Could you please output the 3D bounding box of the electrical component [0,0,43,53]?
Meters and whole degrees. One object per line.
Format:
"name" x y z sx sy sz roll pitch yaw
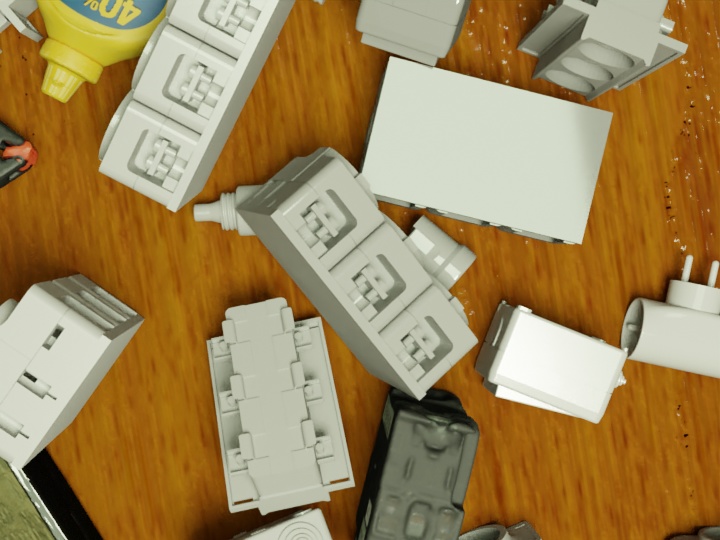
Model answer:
"electrical component" -0.253 -0.177 0.708 0.064 0.042 0.081 -40 93 0

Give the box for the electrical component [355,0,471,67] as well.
"electrical component" 0.039 -0.176 0.705 0.062 0.096 0.061 19 112 4

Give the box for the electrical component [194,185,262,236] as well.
"electrical component" -0.081 -0.040 0.726 0.061 0.035 0.035 -3 92 -1

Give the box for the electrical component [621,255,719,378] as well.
"electrical component" 0.228 0.030 0.742 0.077 0.043 0.079 12 91 -4

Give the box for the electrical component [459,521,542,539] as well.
"electrical component" 0.086 0.212 0.734 0.089 0.050 0.055 -23 94 -3

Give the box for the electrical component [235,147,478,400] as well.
"electrical component" 0.000 0.000 0.685 0.062 0.089 0.150 -42 108 -11

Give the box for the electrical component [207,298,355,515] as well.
"electrical component" -0.054 0.084 0.687 0.079 0.063 0.121 -12 58 -2

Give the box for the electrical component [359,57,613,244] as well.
"electrical component" 0.079 -0.077 0.720 0.150 0.062 0.089 13 91 -4

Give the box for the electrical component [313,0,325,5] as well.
"electrical component" -0.045 -0.206 0.719 0.081 0.043 0.043 25 90 -4

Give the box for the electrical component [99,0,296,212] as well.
"electrical component" -0.104 -0.123 0.680 0.062 0.089 0.150 28 103 -4

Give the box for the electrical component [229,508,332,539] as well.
"electrical component" -0.064 0.192 0.695 0.100 0.100 0.048 -19 81 -20

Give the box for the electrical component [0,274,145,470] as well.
"electrical component" -0.193 0.054 0.663 0.062 0.150 0.089 35 89 -5

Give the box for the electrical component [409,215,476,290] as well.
"electrical component" 0.050 -0.009 0.732 0.046 0.040 0.040 41 89 3

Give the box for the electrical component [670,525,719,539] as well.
"electrical component" 0.262 0.213 0.743 0.095 0.054 0.059 2 91 -3

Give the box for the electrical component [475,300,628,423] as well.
"electrical component" 0.132 0.067 0.727 0.096 0.062 0.061 22 90 -4

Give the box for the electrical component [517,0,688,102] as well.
"electrical component" 0.156 -0.156 0.694 0.079 0.121 0.063 21 88 -4
